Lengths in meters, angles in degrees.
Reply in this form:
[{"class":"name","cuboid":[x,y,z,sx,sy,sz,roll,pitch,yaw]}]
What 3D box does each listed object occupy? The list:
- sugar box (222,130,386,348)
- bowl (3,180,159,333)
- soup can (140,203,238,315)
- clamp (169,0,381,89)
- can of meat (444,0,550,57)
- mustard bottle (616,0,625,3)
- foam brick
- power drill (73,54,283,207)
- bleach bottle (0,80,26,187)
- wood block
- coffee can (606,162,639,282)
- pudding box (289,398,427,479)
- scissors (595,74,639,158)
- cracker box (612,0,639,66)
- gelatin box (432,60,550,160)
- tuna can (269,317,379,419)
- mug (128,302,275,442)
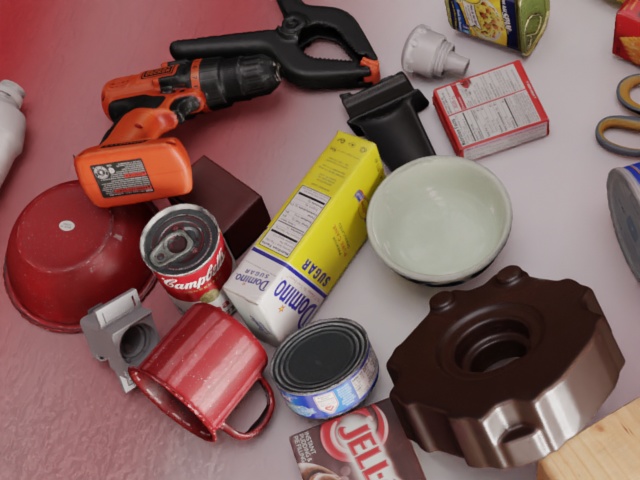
[{"class":"sugar box","cuboid":[-0.006,0.001,0.914,0.048,0.093,0.176,23,68,27]},{"class":"bowl","cuboid":[-0.225,0.001,0.981,0.162,0.055,0.162,-5,61,8]},{"class":"soup can","cuboid":[-0.107,0.023,0.918,0.068,0.102,0.068,-5,61,8]},{"class":"clamp","cuboid":[-0.025,-0.215,1.069,0.210,0.036,0.164,22,68,19]},{"class":"can of meat","cuboid":[0.165,-0.229,1.004,0.084,0.102,0.057,23,70,24]},{"class":"mustard bottle","cuboid":[0.248,-0.304,1.052,0.192,0.058,0.096,29,76,24]},{"class":"foam brick","cuboid":[-0.092,-0.029,0.973,0.078,0.053,0.051,36,73,25]},{"class":"power drill","cuboid":[-0.134,-0.108,0.983,0.185,0.057,0.187,-9,32,17]},{"class":"bleach bottle","cuboid":[-0.365,-0.053,1.036,0.103,0.068,0.250,15,63,18]},{"class":"wood block","cuboid":[0.246,0.228,0.742,0.090,0.091,0.206,-30,61,-6]},{"class":"coffee can","cuboid":[0.318,-0.029,0.862,0.140,0.103,0.103,-17,60,1]},{"class":"pudding box","cuboid":[0.036,0.190,0.834,0.090,0.039,0.113,-22,59,-1]},{"class":"scissors","cuboid":[0.348,-0.108,0.949,0.202,0.016,0.096,1,62,11]},{"class":"cracker box","cuboid":[0.399,-0.198,0.957,0.214,0.072,0.164,32,73,23]},{"class":"gelatin box","cuboid":[0.157,-0.118,0.984,0.089,0.030,0.073,-19,61,0]},{"class":"tuna can","cuboid":[0.004,0.105,0.872,0.086,0.033,0.086,-17,34,12]},{"class":"mug","cuboid":[-0.088,0.113,0.880,0.117,0.093,0.081,40,68,0]}]
